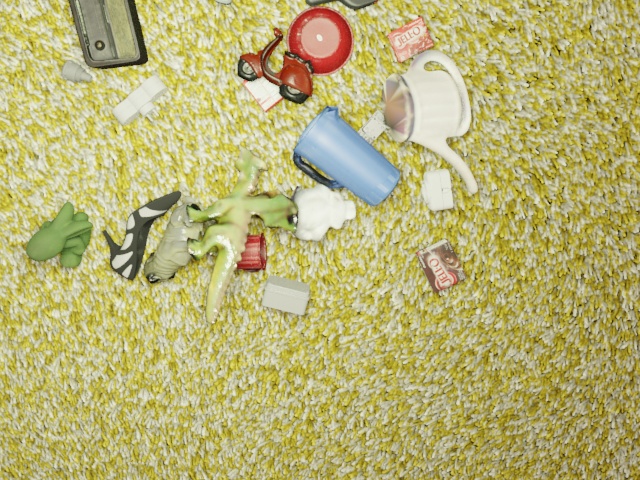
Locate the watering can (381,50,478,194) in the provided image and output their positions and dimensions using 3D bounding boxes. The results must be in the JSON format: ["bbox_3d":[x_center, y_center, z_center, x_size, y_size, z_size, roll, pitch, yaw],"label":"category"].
[{"bbox_3d":[0.260,-0.267,1.185,0.225,0.103,0.348,-10,88,-22],"label":"watering can"}]

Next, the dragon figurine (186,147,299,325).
[{"bbox_3d":[-0.164,-0.030,1.162,0.242,0.120,0.419,-19,62,10],"label":"dragon figurine"}]

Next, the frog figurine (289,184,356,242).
[{"bbox_3d":[0.004,-0.062,1.230,0.159,0.121,0.138,9,81,9],"label":"frog figurine"}]
